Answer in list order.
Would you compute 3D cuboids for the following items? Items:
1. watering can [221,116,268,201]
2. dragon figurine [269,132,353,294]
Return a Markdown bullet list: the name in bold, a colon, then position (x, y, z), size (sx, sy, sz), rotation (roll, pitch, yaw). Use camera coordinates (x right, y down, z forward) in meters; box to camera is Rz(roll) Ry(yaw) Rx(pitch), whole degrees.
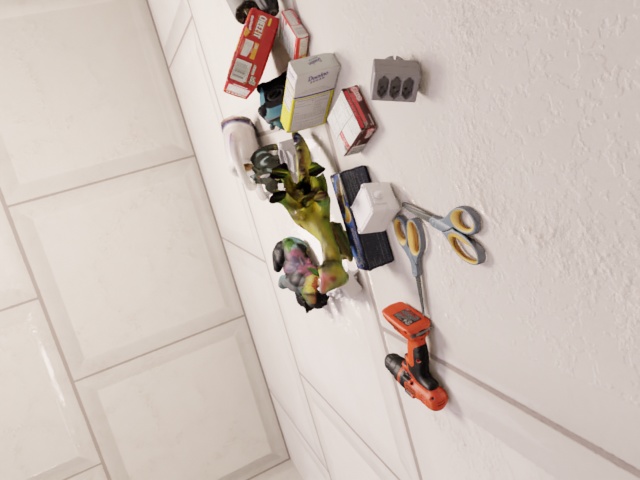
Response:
- **watering can**: position (-0.231, -0.254, 1.620), size (0.344, 0.104, 0.227), rotation (64, -166, -76)
- **dragon figurine**: position (0.003, -0.055, 1.098), size (0.238, 0.121, 0.420), rotation (58, -161, -34)
